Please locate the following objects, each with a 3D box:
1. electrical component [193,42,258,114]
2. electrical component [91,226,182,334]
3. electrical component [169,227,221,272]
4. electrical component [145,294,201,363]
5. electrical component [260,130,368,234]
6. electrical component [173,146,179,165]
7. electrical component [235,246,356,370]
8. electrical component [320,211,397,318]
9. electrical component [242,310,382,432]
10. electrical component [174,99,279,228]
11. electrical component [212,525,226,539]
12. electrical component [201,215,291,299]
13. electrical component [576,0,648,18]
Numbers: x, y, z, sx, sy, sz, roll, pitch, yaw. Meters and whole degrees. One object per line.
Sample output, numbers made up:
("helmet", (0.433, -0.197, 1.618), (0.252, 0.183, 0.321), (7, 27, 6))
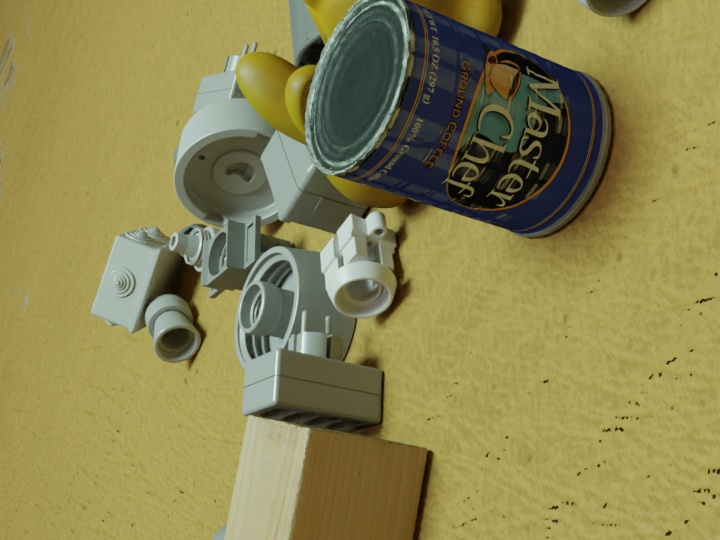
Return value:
("electrical component", (-0.112, -0.178, 1.013), (0.083, 0.047, 0.075), (8, 82, 59))
("electrical component", (-0.219, 0.007, 1.066), (0.099, 0.048, 0.099), (-46, -23, -79))
("electrical component", (-0.141, -0.019, 0.974), (0.048, 0.062, 0.048), (-31, 51, 50))
("electrical component", (-0.179, 0.055, 1.022), (0.045, 0.045, 0.055), (-62, 33, 21))
("electrical component", (-0.031, -0.081, 0.821), (0.061, 0.062, 0.096), (-56, 36, 30))
("electrical component", (-0.165, -0.098, 1.073), (0.040, 0.040, 0.046), (-37, 53, 47))
("electrical component", (-0.056, 0.034, 0.814), (0.108, 0.060, 0.108), (-31, 52, 50))
("electrical component", (0.000, 0.000, 0.752), (0.066, 0.048, 0.055), (-51, 31, 35))
("electrical component", (-0.031, 0.065, 0.736), (0.047, 0.083, 0.075), (-26, 55, 52))
("electrical component", (-0.101, -0.094, 0.903), (0.108, 0.108, 0.060), (-51, 31, 34))
("electrical component", (-0.078, 0.202, 0.791), (0.055, 0.045, 0.045), (-38, 47, 45))
("electrical component", (-0.092, -0.007, 0.887), (0.081, 0.064, 0.042), (-33, 49, 48))
("electrical component", (0.137, -0.195, 0.597), (0.079, 0.044, 0.077), (101, 160, -46))
